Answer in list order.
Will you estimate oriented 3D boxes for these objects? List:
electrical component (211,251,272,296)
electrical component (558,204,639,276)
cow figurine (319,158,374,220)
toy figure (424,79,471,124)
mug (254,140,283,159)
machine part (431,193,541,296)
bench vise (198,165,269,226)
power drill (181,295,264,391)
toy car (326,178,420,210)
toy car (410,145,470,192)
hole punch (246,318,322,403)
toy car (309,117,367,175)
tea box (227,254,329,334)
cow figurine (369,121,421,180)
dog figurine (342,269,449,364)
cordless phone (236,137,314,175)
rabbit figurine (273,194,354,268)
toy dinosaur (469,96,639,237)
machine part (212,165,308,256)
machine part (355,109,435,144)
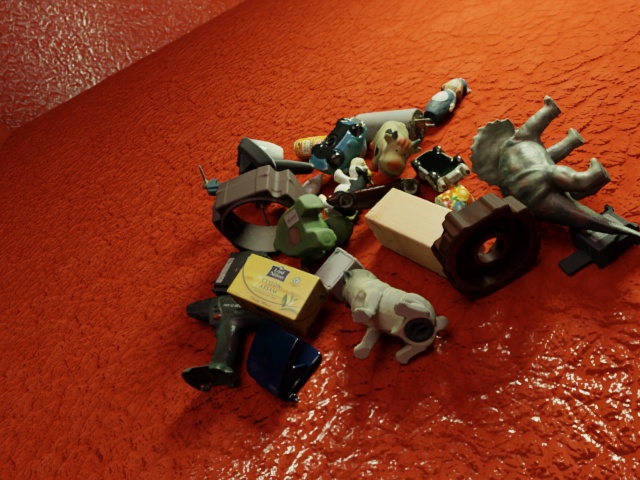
[{"bbox_3d":[-0.162,0.083,1.201,0.134,0.058,0.115,0,52,35],"label":"electrical component"},{"bbox_3d":[0.438,0.004,0.862,0.119,0.047,0.075,-29,38,4],"label":"electrical component"},{"bbox_3d":[0.076,-0.119,1.230,0.098,0.068,0.167,17,65,38],"label":"cow figurine"},{"bbox_3d":[0.312,-0.345,1.307,0.064,0.057,0.154,37,70,10],"label":"toy figure"},{"bbox_3d":[-0.159,-0.224,1.493,0.107,0.109,0.081,4,55,-14],"label":"mug"},{"bbox_3d":[0.273,0.008,0.882,0.179,0.179,0.056,-31,35,5],"label":"machine part"},{"bbox_3d":[-0.190,-0.137,1.380,0.241,0.128,0.224,-2,38,8],"label":"bench vise"},{"bbox_3d":[-0.209,0.202,1.105,0.232,0.085,0.207,-10,37,24],"label":"power drill"},{"bbox_3d":[0.113,-0.094,1.138,0.202,0.053,0.089,-13,11,-7],"label":"toy car"},{"bbox_3d":[0.248,-0.147,1.117,0.073,0.056,0.202,-33,22,4],"label":"toy car"},{"bbox_3d":[-0.077,0.216,0.982,0.142,0.092,0.116,23,69,43],"label":"hole punch"},{"bbox_3d":[0.058,-0.216,1.315,0.161,0.102,0.109,-51,38,-3],"label":"toy car"},{"bbox_3d":[-0.081,0.101,1.030,0.170,0.068,0.098,15,63,31],"label":"tea box"},{"bbox_3d":[0.164,-0.202,1.185,0.195,0.085,0.127,-79,13,-54],"label":"cow figurine"},{"bbox_3d":[0.125,0.110,0.949,0.172,0.121,0.191,7,27,-1],"label":"dog figurine"},{"bbox_3d":[-0.099,-0.173,1.236,0.184,0.146,0.088,1,79,-10],"label":"cordless phone"},{"bbox_3d":[-0.002,-0.003,1.126,0.159,0.170,0.121,-45,62,34],"label":"rabbit figurine"},{"bbox_3d":[0.378,-0.108,0.936,0.192,0.131,0.405,-39,30,30],"label":"toy dinosaur"},{"bbox_3d":[-0.123,-0.056,1.201,0.201,0.201,0.087,-18,46,20],"label":"machine part"},{"bbox_3d":[0.169,-0.277,1.321,0.243,0.079,0.079,3,52,39],"label":"machine part"}]
